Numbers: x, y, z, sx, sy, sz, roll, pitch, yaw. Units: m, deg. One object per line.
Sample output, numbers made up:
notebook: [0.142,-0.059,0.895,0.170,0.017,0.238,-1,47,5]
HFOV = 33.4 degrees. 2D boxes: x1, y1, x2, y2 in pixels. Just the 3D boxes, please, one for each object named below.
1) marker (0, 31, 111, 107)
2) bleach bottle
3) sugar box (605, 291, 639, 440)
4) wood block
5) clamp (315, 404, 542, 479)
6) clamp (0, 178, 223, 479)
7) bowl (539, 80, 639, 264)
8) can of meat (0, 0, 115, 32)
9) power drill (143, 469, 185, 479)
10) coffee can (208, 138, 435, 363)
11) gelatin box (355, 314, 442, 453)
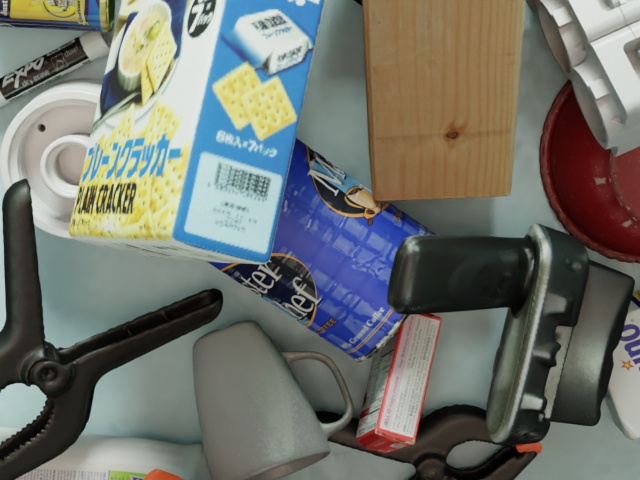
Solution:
marker: [-0.198,-0.109,0.723,0.121,0.020,0.020,-26,101,5]
bleach bottle: [-0.157,0.191,0.768,0.250,0.068,0.102,5,102,-4]
sugar box: [0.281,0.067,0.754,0.176,0.048,0.093,-23,100,2]
wood block: [0.071,-0.130,0.637,0.091,0.090,0.206,-2,133,3]
clamp: [0.071,0.157,0.776,0.171,0.039,0.120,-24,106,2]
clamp: [-0.171,0.083,0.708,0.164,0.036,0.210,25,97,-24]
bowl: [0.234,-0.056,0.723,0.162,0.055,0.162,0,103,0]
can of meat: [-0.174,-0.184,0.681,0.084,0.057,0.102,2,117,-4]
power drill: [-0.121,0.242,0.723,0.184,0.057,0.188,25,122,-8]
coffee can: [-0.005,0.001,0.707,0.140,0.103,0.103,34,100,-8]
gelatin box: [0.053,0.098,0.728,0.030,0.073,0.089,16,73,-5]
